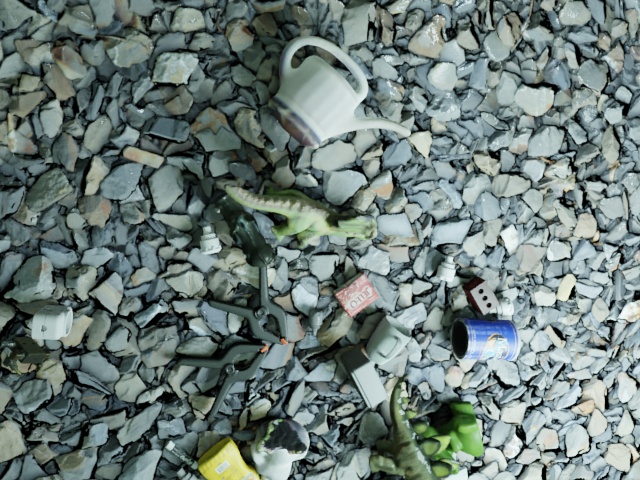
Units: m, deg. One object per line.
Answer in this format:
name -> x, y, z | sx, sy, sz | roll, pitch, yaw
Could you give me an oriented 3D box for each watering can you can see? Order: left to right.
watering can -> 0.031, -0.299, 1.177 | 0.345, 0.104, 0.225 | 42, 88, -12

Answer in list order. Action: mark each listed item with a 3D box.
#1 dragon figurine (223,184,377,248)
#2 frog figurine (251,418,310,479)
dragon figurine -> 0.003, -0.055, 1.102 | 0.242, 0.408, 0.123 | 0, 81, 27
frog figurine -> -0.097, 0.510, 1.247 | 0.138, 0.125, 0.155 | -8, 134, -18
